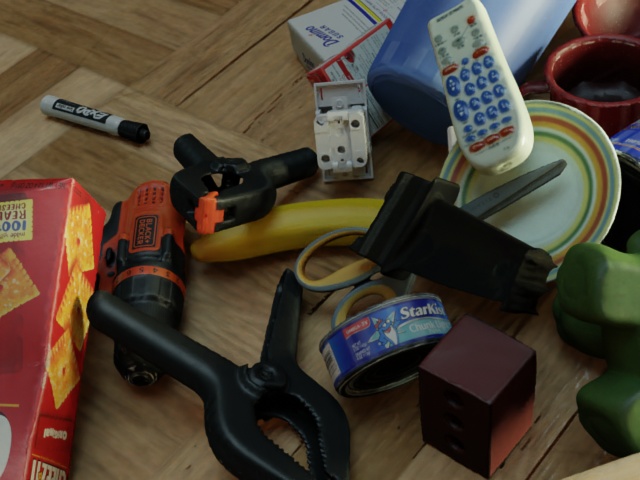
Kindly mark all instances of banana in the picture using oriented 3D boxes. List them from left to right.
[{"bbox_3d":[0.003,-0.006,0.798,0.198,0.037,0.069,0,24,17],"label":"banana"}]

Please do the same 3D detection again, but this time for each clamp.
[{"bbox_3d":[-0.059,-0.045,0.818,0.120,0.039,0.171,-2,24,-1],"label":"clamp"},{"bbox_3d":[-0.035,0.093,0.695,0.164,0.036,0.210,-13,49,-39],"label":"clamp"}]

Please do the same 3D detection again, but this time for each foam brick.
[{"bbox_3d":[0.097,0.096,0.655,0.053,0.078,0.051,28,54,33],"label":"foam brick"}]

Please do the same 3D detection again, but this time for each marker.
[{"bbox_3d":[-0.203,-0.109,0.964,0.121,0.020,0.020,19,51,27],"label":"marker"}]

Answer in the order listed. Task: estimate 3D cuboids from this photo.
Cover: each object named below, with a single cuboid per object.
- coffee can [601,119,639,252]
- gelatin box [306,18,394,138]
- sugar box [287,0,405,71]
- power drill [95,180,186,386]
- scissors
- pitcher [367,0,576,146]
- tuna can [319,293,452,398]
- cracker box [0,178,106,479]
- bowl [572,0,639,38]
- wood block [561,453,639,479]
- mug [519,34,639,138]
[{"bbox_3d":[0.264,-0.051,0.755,0.140,0.103,0.103,-32,48,-20],"label":"coffee can"},{"bbox_3d":[0.042,-0.133,0.905,0.089,0.073,0.030,-40,14,-25],"label":"gelatin box"},{"bbox_3d":[0.069,-0.196,0.984,0.176,0.048,0.093,-24,43,-10],"label":"sugar box"},{"bbox_3d":[-0.191,0.037,0.788,0.187,0.057,0.184,-5,44,3],"label":"power drill"},{"bbox_3d":[0.078,0.015,0.730,0.202,0.016,0.096,-14,76,18],"label":"scissors"},{"bbox_3d":[0.144,-0.195,0.879,0.242,0.149,0.145,-59,17,-12],"label":"pitcher"},{"bbox_3d":[0.044,0.069,0.684,0.086,0.086,0.034,-18,67,-8],"label":"tuna can"},{"bbox_3d":[-0.240,0.067,0.699,0.164,0.072,0.213,0,69,11],"label":"cracker box"},{"bbox_3d":[0.297,-0.176,0.912,0.162,0.055,0.162,-5,44,5],"label":"bowl"},{"bbox_3d":[0.140,0.181,0.549,0.206,0.091,0.090,-17,44,-6],"label":"wood block"},{"bbox_3d":[0.209,-0.100,0.831,0.117,0.081,0.093,-2,44,8],"label":"mug"}]
